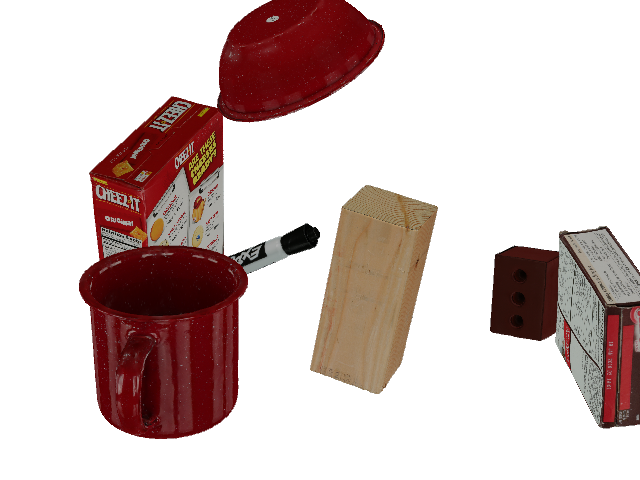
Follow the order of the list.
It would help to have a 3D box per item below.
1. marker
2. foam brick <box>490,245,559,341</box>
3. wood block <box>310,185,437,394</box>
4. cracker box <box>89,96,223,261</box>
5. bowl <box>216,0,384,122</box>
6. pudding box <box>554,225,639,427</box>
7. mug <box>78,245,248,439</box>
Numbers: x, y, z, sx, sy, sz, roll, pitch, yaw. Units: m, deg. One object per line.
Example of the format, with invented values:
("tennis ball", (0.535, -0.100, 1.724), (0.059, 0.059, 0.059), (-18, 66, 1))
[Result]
("marker", (-0.052, 0.015, 0.813), (0.121, 0.020, 0.020), (-22, -10, 26))
("foam brick", (0.194, 0.049, 1.000), (0.053, 0.078, 0.051), (8, 15, 30))
("wood block", (0.060, 0.055, 1.211), (0.090, 0.206, 0.090), (18, 24, 15))
("cracker box", (-0.168, -0.019, 1.131), (0.072, 0.214, 0.164), (16, 41, 17))
("bowl", (-0.029, -0.171, 0.927), (0.162, 0.055, 0.162), (-20, 31, 13))
("pudding box", (0.185, 0.054, 0.694), (0.039, 0.090, 0.113), (-5, 25, -3))
("mug", (-0.089, 0.063, 0.595), (0.093, 0.081, 0.117), (4, 24, 5))
